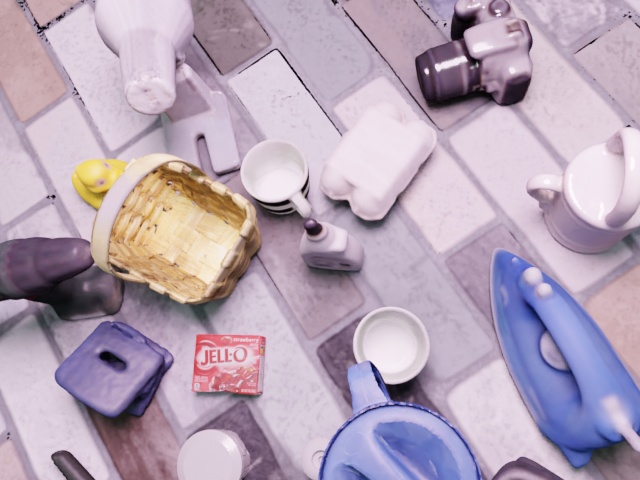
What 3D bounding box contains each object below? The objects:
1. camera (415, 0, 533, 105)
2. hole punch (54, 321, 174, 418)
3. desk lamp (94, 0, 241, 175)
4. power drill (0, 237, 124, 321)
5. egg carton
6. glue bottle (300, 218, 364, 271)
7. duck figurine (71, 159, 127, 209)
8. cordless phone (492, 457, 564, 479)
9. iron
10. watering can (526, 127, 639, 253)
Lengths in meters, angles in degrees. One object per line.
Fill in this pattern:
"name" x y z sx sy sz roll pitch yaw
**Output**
"camera" 0.190 -0.245 0.734 0.136 0.101 0.143 -15 75 6
"hole punch" -0.259 0.159 0.724 0.108 0.091 0.101 27 83 15
"desk lamp" -0.192 -0.205 0.733 0.118 0.214 0.203 -18 74 6
"power drill" -0.334 0.048 0.702 0.229 0.208 0.075 -10 75 8
"egg carton" 0.073 -0.102 0.737 0.107 0.069 0.150 34 85 16
"glue bottle" 0.006 0.002 0.671 0.078 0.173 0.037 6 78 12
"duck figurine" -0.303 -0.084 0.791 0.104 0.086 0.077 8 78 12
"cordless phone" 0.236 0.287 0.556 0.147 0.185 0.094 25 82 15
"iron" 0.259 0.109 0.617 0.118 0.141 0.258 -27 74 3
"watering can" 0.320 -0.056 0.618 0.172 0.194 0.101 -15 75 7
